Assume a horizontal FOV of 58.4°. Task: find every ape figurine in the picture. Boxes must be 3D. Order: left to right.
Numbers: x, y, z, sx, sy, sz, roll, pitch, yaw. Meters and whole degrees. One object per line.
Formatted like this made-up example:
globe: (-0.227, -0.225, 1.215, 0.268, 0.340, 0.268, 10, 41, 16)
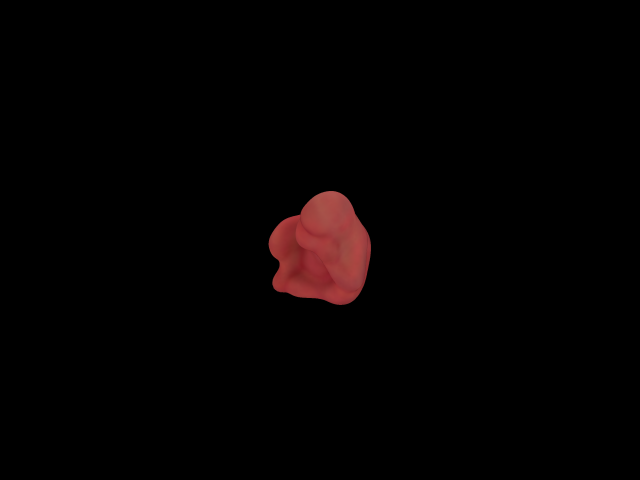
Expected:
ape figurine: (0.004, 0.001, 0.400, 0.076, 0.092, 0.077, -27, 56, -19)
